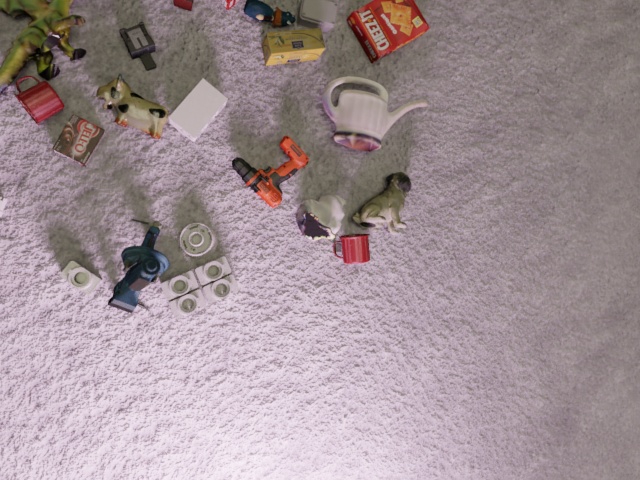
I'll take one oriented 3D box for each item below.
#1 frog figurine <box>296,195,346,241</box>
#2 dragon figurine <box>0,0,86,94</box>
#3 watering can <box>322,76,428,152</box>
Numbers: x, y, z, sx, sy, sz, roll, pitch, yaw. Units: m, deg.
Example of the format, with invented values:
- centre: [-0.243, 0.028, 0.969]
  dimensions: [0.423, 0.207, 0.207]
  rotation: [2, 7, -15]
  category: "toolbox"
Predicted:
- centre: [0.005, -0.077, 1.533]
  dimensions: [0.137, 0.120, 0.163]
  rotation: [30, 43, -5]
  category: "frog figurine"
- centre: [-0.763, -0.555, 1.344]
  dimensions: [0.414, 0.120, 0.244]
  rotation: [-42, 81, -17]
  category: "dragon figurine"
- centre: [0.168, -0.379, 1.588]
  dimensions: [0.347, 0.103, 0.225]
  rotation: [10, 84, -15]
  category: "watering can"
